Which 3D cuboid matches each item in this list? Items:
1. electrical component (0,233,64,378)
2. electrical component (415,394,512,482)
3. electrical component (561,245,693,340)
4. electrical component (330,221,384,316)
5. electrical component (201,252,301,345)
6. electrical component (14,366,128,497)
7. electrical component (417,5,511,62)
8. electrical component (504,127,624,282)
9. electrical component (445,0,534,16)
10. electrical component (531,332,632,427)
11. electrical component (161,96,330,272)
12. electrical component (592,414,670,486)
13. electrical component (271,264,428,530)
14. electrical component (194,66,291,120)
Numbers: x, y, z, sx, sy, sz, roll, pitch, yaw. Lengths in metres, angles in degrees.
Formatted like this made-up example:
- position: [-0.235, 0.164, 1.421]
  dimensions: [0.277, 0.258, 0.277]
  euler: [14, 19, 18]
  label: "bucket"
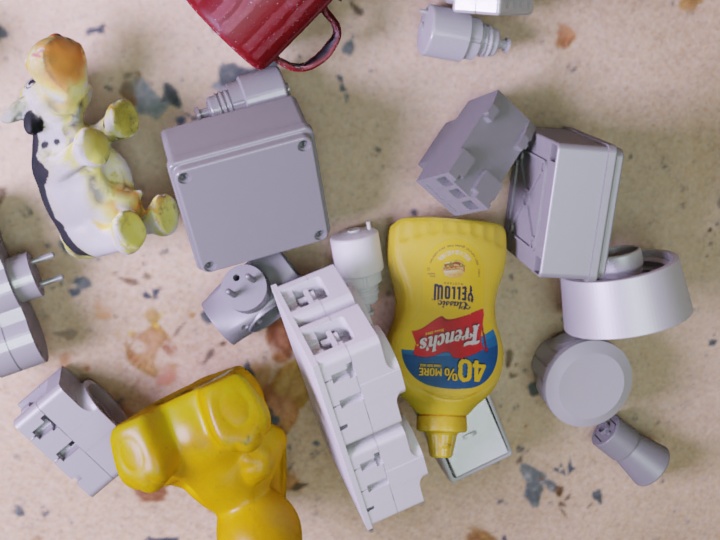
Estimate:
- position: [-0.266, 0.009, 0.825]
  dimensions: [0.074, 0.052, 0.138]
  euler: [-20, 109, -7]
  label: "electrical component"
- position: [0.084, 0.125, 0.930]
  dimensions: [0.062, 0.061, 0.096]
  euler: [-25, 109, -5]
  label: "electrical component"
- position: [0.221, 0.013, 0.906]
  dimensions: [0.108, 0.108, 0.060]
  euler: [-14, 102, -8]
  label: "electrical component"
- position: [0.000, 0.000, 0.887]
  dimensions: [0.040, 0.040, 0.078]
  euler: [-12, 108, -9]
  label: "electrical component"
- position: [-0.087, 0.018, 0.855]
  dimensions: [0.077, 0.079, 0.044]
  euler: [-38, 77, 0]
  label: "electrical component"
- position: [-0.225, 0.127, 0.869]
  dimensions: [0.056, 0.050, 0.089]
  euler: [-40, 110, 1]
  label: "electrical component"
- position: [0.081, -0.185, 0.852]
  dimensions: [0.078, 0.040, 0.040]
  euler: [7, 104, -15]
  label: "electrical component"
- position: [0.161, -0.056, 0.871]
  dimensions: [0.056, 0.108, 0.108]
  euler: [3, 105, -10]
  label: "electrical component"
- position: [0.088, -0.223, 0.830]
  dimensions: [0.076, 0.083, 0.047]
  euler: [11, 107, 24]
  label: "electrical component"
- position: [0.195, 0.093, 0.950]
  dimensions: [0.080, 0.051, 0.080]
  euler: [-3, 106, -11]
  label: "electrical component"
- position: [-0.086, -0.064, 0.822]
  dimensions: [0.109, 0.056, 0.108]
  euler: [-16, 135, -8]
  label: "electrical component"
- position: [0.246, 0.163, 0.987]
  dimensions: [0.065, 0.044, 0.044]
  euler: [38, 95, -14]
  label: "electrical component"
- position: [-0.004, 0.099, 0.852]
  dimensions: [0.060, 0.105, 0.186]
  euler: [-22, 129, -9]
  label: "electrical component"
- position: [-0.089, -0.130, 0.831]
  dimensions: [0.078, 0.040, 0.040]
  euler: [-17, 108, -7]
  label: "electrical component"
